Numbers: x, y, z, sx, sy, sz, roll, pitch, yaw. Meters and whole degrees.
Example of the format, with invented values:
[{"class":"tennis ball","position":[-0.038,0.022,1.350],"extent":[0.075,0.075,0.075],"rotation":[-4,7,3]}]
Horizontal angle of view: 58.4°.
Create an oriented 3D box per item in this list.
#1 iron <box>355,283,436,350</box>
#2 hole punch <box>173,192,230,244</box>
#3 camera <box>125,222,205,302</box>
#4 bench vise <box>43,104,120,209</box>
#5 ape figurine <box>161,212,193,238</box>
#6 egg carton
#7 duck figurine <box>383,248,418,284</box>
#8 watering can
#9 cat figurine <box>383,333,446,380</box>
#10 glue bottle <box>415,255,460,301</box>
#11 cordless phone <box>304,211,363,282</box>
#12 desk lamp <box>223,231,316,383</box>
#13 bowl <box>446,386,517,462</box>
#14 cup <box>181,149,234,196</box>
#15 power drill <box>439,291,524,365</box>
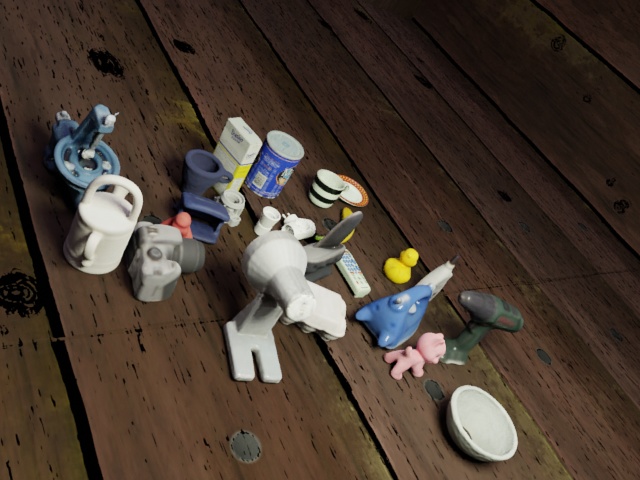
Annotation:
[{"class":"iron","position":[0.202,0.149,1.325],"extent":[0.118,0.141,0.259],"rotation":[49,36,18]},{"class":"hole punch","position":[-0.252,-0.062,1.223],"extent":[0.109,0.091,0.101],"rotation":[19,38,-23]},{"class":"camera","position":[-0.282,0.032,1.077],"extent":[0.137,0.100,0.143],"rotation":[6,44,-36]},{"class":"bench vise","position":[-0.455,-0.184,1.076],"extent":[0.207,0.219,0.122],"rotation":[43,35,10]},{"class":"ape figurine","position":[-0.286,-0.019,1.141],"extent":[0.078,0.092,0.076],"rotation":[28,35,-11]},{"class":"egg carton","position":[-0.013,0.147,1.203],"extent":[0.151,0.069,0.107],"rotation":[24,36,-17]},{"class":"duck figurine","position":[0.218,0.060,1.492],"extent":[0.077,0.086,0.105],"rotation":[44,35,11]},{"class":"watering can","position":[-0.375,-0.044,1.003],"extent":[0.101,0.194,0.172],"rotation":[9,43,-34]},{"class":"cat figurine","position":[0.220,0.244,1.250],"extent":[0.128,0.117,0.067],"rotation":[2,47,-39]},{"class":"glue bottle","position":[0.297,0.096,1.442],"extent":[0.078,0.173,0.037],"rotation":[-3,50,-43]},{"class":"cordless phone","position":[0.012,0.005,1.291],"extent":[0.094,0.185,0.148],"rotation":[45,35,12]},{"class":"desk lamp","position":[-0.086,0.118,1.046],"extent":[0.118,0.213,0.203],"rotation":[11,42,-32]},{"class":"bowl","position":[0.324,0.396,1.199],"extent":[0.168,0.074,0.167],"rotation":[23,36,-18]},{"class":"cup","position":[-0.264,-0.139,1.299],"extent":[0.118,0.095,0.091],"rotation":[21,37,-21]},{"class":"power drill","position":[0.355,0.203,1.335],"extent":[0.230,0.208,0.075],"rotation":[11,41,-32]}]
